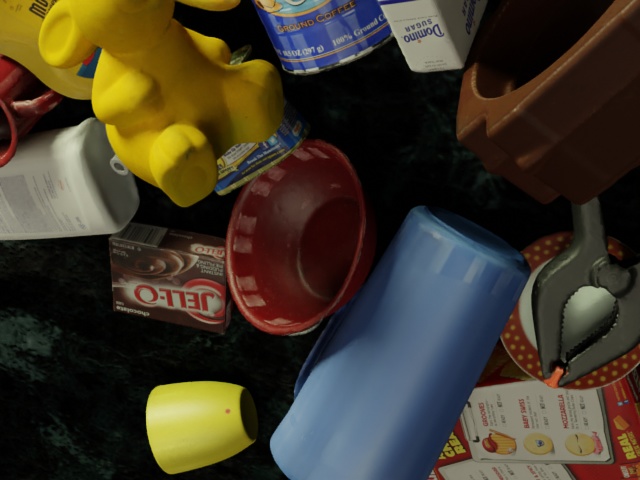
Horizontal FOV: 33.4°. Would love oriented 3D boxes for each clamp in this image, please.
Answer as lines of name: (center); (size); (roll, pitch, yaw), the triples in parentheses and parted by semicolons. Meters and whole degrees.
clamp: (0.216, 0.015, 0.818); (0.164, 0.036, 0.210); (33, 106, 1)

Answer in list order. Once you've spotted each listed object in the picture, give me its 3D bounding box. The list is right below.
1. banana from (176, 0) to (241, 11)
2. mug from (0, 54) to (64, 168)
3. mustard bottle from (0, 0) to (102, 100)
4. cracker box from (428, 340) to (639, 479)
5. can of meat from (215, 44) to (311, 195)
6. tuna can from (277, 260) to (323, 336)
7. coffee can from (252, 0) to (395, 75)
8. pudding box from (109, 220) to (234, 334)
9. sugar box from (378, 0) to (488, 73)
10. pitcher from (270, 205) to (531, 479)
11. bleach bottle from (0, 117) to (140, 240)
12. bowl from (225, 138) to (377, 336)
banana: (-0.124, -0.199, 0.778); (0.198, 0.069, 0.037); (25, 109, 25)
mug: (-0.266, -0.118, 0.889); (0.117, 0.081, 0.093); (-4, 123, 21)
mustard bottle: (-0.192, -0.162, 0.816); (0.191, 0.096, 0.058); (28, 156, -35)
cracker box: (0.189, 0.169, 0.958); (0.214, 0.072, 0.164); (-12, 118, 27)
can of meat: (-0.071, -0.094, 0.859); (0.102, 0.057, 0.084); (-27, 115, 32)
tuna can: (-0.032, 0.043, 0.962); (0.086, 0.033, 0.086); (9, 127, 12)
coffee can: (-0.008, -0.200, 0.730); (0.103, 0.102, 0.140); (-12, 121, 26)
pudding box: (-0.135, 0.034, 0.985); (0.113, 0.039, 0.090); (12, 128, 9)
sugar box: (0.057, -0.203, 0.687); (0.048, 0.093, 0.176); (1, 139, 29)
pitcher: (0.063, 0.094, 0.875); (0.149, 0.144, 0.243); (30, 103, 12)
bleach bottle: (-0.292, -0.048, 0.964); (0.251, 0.068, 0.102); (-3, 122, 23)
bowl: (-0.006, 0.001, 0.873); (0.055, 0.162, 0.162); (15, 141, -43)
